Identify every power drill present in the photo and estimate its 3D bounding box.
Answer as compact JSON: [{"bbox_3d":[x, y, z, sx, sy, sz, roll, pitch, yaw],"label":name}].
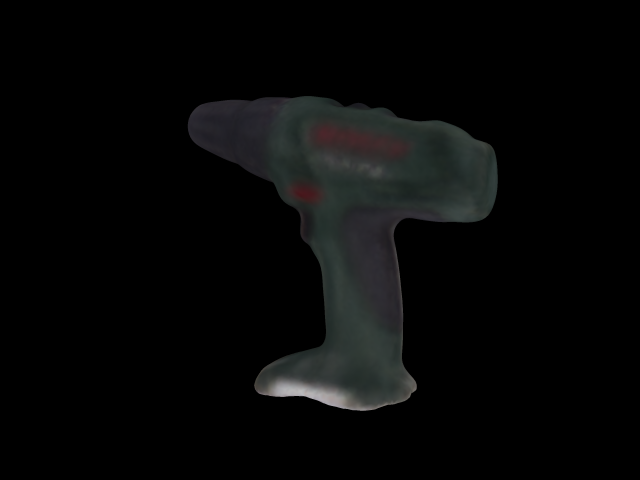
[{"bbox_3d":[0.004,0.001,0.400,0.229,0.208,0.076,1,4,24],"label":"power drill"}]
